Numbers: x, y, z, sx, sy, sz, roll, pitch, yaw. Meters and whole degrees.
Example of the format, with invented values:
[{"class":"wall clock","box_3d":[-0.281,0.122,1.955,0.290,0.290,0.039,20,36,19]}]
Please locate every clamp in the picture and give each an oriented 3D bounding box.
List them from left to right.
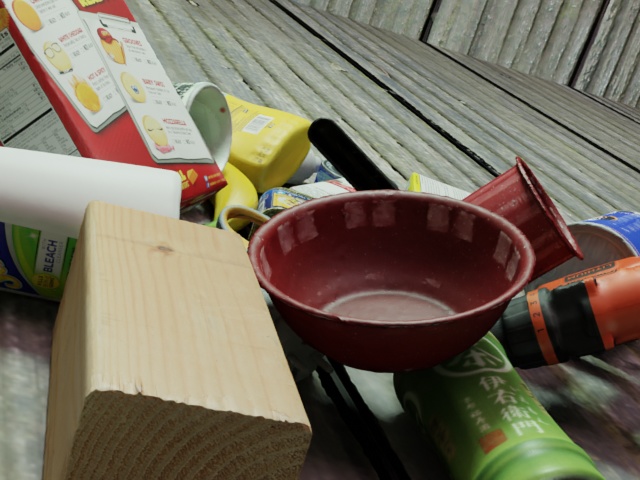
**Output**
[{"class":"clamp","box_3d":[0.081,0.001,0.852,0.209,0.036,0.165,37,18,-45]}]

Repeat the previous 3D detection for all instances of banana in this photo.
[{"class":"banana","box_3d":[-0.099,-0.051,0.923,0.069,0.037,0.198,10,20,-30]}]

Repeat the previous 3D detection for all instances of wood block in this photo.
[{"class":"wood block","box_3d":[-0.076,0.064,0.504,0.090,0.090,0.206,13,18,-17]}]

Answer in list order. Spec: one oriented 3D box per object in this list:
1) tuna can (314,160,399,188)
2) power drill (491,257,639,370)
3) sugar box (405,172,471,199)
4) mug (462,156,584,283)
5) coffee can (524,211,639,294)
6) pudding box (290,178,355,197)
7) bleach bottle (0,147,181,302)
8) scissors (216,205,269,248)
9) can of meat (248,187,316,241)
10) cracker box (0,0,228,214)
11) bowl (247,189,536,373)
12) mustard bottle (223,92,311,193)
[{"class":"tuna can","box_3d":[0.036,-0.050,1.072,0.086,0.034,0.086,18,17,-6]},{"class":"power drill","box_3d":[0.186,0.056,0.785,0.185,0.057,0.187,-16,-3,17]},{"class":"sugar box","box_3d":[0.168,-0.012,1.083,0.176,0.048,0.093,22,17,-3]},{"class":"mug","box_3d":[0.144,-0.006,0.829,0.093,0.082,0.117,56,15,-4]},{"class":"coffee can","box_3d":[0.252,0.030,0.945,0.103,0.103,0.140,28,19,25]},{"class":"pudding box","box_3d":[0.029,-0.020,0.964,0.090,0.039,0.113,27,20,22]},{"class":"bleach bottle","box_3d":[-0.211,-0.013,0.613,0.250,0.103,0.068,9,52,-12]},{"class":"scissors","box_3d":[-0.013,0.050,0.726,0.096,0.016,0.202,-28,62,-35]},{"class":"can of meat","box_3d":[-0.006,0.001,0.831,0.102,0.057,0.084,17,16,-6]},{"class":"cracker box","box_3d":[-0.173,-0.103,0.760,0.214,0.072,0.164,59,22,-1]},{"class":"bowl","box_3d":[0.039,0.028,0.608,0.162,0.055,0.162,-1,27,0]},{"class":"mustard bottle","box_3d":[-0.111,-0.108,1.028,0.192,0.058,0.096,21,44,21]}]
